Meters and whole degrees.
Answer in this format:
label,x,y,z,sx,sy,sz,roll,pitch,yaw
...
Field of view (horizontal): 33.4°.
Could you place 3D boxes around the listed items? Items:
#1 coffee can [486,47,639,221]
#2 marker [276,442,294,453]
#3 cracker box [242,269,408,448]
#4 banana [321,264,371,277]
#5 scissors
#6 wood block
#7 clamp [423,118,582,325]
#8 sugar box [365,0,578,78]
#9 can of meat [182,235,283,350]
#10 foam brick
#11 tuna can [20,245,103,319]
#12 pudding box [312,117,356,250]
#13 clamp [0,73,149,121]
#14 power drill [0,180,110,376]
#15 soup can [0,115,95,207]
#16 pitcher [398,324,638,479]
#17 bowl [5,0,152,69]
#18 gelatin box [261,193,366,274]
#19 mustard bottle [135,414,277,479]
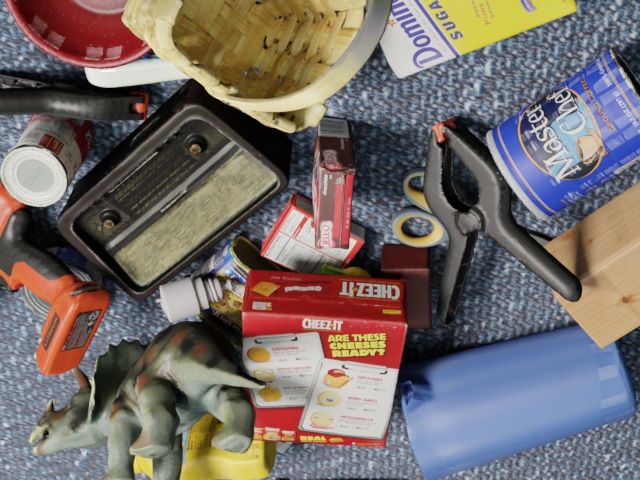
label,x,y,z,sx,sy,sz,roll,pitch,yaw
coffee can,0.243,-0.098,1.001,0.140,0.102,0.102,-34,113,23
marker,-0.013,0.211,1.265,0.020,0.020,0.121,35,118,-16
cracker box,0.000,0.129,1.127,0.164,0.072,0.214,4,134,-1
banana,0.032,0.093,1.171,0.069,0.037,0.198,3,132,1
scissors,0.161,-0.004,1.117,0.201,0.016,0.096,33,116,-13
wood block,0.332,0.003,1.055,0.206,0.090,0.090,-36,115,20
clamp,0.164,-0.019,1.044,0.165,0.036,0.210,-7,103,39
sugar box,0.133,-0.221,0.969,0.176,0.048,0.093,-21,118,16
can of meat,-0.087,0.056,1.154,0.084,0.057,0.102,-39,111,23
foam brick,0.093,0.049,1.136,0.051,0.053,0.078,-2,120,6
tuna can,-0.285,0.049,1.181,0.086,0.033,0.086,2,122,4
pudding box,0.012,-0.057,1.042,0.039,0.113,0.090,4,122,-2
clamp,-0.253,-0.133,1.021,0.171,0.120,0.039,4,113,-2
power drill,-0.316,0.055,1.120,0.188,0.057,0.185,40,116,22
soup can,-0.269,-0.086,1.056,0.068,0.102,0.068,2,121,3
pitcher,0.215,0.174,1.167,0.243,0.149,0.145,-17,97,11
bowl,-0.207,-0.242,0.981,0.162,0.055,0.162,2,122,4
gelatin box,-0.008,0.001,1.129,0.089,0.030,0.073,26,122,-12
mustard bottle,-0.149,0.245,1.252,0.192,0.096,0.058,-9,127,10
